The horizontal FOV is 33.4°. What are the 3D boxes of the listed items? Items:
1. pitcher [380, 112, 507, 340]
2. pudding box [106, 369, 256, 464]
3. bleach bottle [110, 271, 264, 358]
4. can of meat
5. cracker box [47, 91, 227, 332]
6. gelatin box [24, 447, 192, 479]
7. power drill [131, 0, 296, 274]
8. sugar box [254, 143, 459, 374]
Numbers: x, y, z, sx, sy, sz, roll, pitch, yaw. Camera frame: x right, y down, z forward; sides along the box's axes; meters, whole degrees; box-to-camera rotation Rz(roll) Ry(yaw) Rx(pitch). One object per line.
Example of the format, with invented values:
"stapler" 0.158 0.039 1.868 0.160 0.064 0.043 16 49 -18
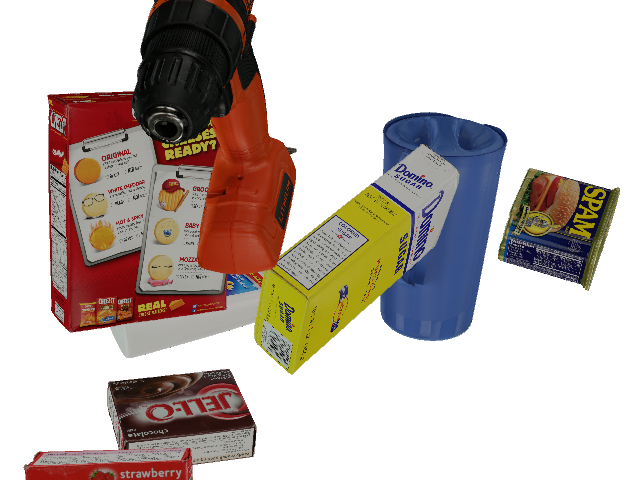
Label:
"pitcher" 0.123 -0.010 1.190 0.149 0.243 0.145 -4 27 -14
"pudding box" -0.119 0.152 0.910 0.113 0.039 0.090 -6 26 -18
"bleach bottle" -0.119 0.064 1.244 0.250 0.068 0.103 -13 35 -21
"can of meat" 0.214 -0.013 0.958 0.084 0.057 0.102 17 47 17
"cracker box" -0.171 -0.032 1.010 0.163 0.214 0.072 -7 19 -31
"gelatin box" -0.114 0.153 0.581 0.089 0.073 0.030 -2 5 0
"power drill" -0.056 -0.069 0.615 0.057 0.184 0.188 2 -45 8
"sugar box" 0.028 0.012 0.775 0.048 0.093 0.176 40 55 21
